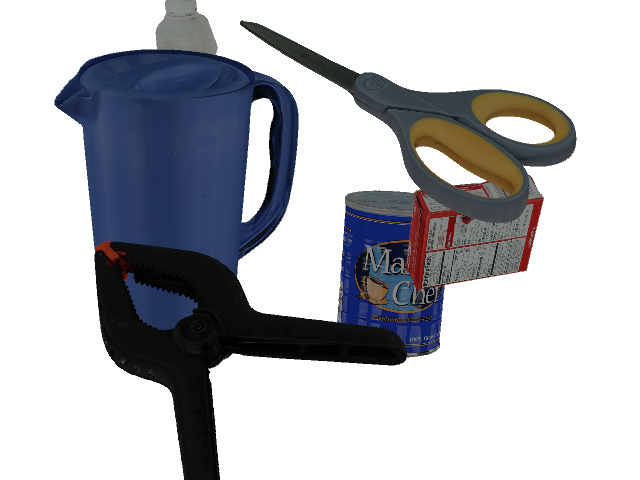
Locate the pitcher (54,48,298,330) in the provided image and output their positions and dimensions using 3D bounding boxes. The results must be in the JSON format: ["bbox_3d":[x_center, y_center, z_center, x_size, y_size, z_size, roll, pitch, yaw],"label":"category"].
[{"bbox_3d":[-0.111,-0.024,0.852,0.149,0.243,0.144,12,27,18],"label":"pitcher"}]

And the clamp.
[{"bbox_3d":[-0.062,0.060,0.666,0.164,0.036,0.210,-34,56,-20],"label":"clamp"}]

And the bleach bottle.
[{"bbox_3d":[-0.135,-0.127,1.094,0.068,0.251,0.102,5,28,15],"label":"bleach bottle"}]

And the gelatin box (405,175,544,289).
[{"bbox_3d":[0.108,-0.006,0.762,0.089,0.073,0.030,-8,45,-11],"label":"gelatin box"}]

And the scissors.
[{"bbox_3d":[0.048,-0.077,0.546,0.096,0.016,0.202,-22,48,-23],"label":"scissors"}]

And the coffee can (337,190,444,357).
[{"bbox_3d":[0.070,0.030,1.022,0.103,0.140,0.103,4,12,-1],"label":"coffee can"}]
